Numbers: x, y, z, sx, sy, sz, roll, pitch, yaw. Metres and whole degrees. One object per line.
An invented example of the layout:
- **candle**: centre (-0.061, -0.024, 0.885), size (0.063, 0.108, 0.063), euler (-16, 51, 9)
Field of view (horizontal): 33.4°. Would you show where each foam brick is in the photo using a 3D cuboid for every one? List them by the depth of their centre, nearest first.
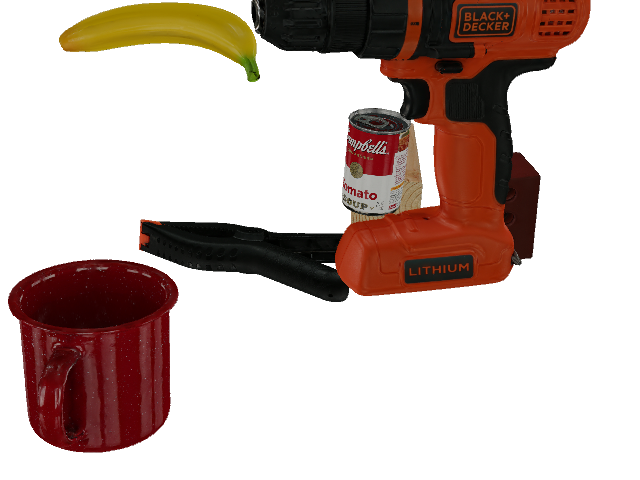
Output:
- **foam brick**: centre (0.148, -0.028, 0.890), size (0.053, 0.078, 0.051), euler (-6, 28, -8)

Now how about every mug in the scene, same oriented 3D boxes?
- **mug**: centre (-0.128, 0.071, 0.597), size (0.093, 0.081, 0.117), euler (5, 23, 5)

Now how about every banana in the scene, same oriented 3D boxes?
- **banana**: centre (-0.138, -0.187, 0.963), size (0.198, 0.037, 0.069), euler (10, 46, 17)

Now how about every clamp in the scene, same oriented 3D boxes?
- **clamp**: centre (-0.056, 0.011, 0.901), size (0.210, 0.036, 0.164), euler (7, 12, 5)

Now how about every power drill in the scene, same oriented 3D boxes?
- **power drill**: centre (0.051, -0.062, 0.592), size (0.184, 0.188, 0.057), euler (-4, 30, -13)

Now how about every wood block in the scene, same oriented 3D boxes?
- **wood block**: centre (0.090, -0.088, 1.509), size (0.091, 0.090, 0.206), euler (3, 29, -1)

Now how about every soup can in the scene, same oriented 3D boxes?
- **soup can**: centre (0.060, -0.086, 1.175), size (0.068, 0.102, 0.068), euler (4, 29, -2)
